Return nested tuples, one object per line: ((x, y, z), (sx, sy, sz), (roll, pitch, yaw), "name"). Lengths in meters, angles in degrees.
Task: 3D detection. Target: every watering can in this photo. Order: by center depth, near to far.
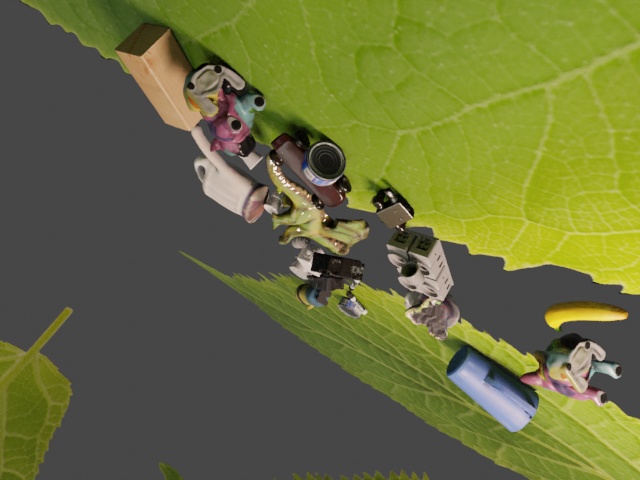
((-0.241, -0.159, 1.353), (0.225, 0.105, 0.342), (32, 160, 7), "watering can")

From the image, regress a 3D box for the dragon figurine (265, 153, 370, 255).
((0.004, -0.063, 1.246), (0.243, 0.124, 0.402), (12, 156, 10), "dragon figurine")

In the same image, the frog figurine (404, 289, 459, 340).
((0.280, 0.163, 1.303), (0.137, 0.121, 0.161), (15, -165, 6), "frog figurine")
